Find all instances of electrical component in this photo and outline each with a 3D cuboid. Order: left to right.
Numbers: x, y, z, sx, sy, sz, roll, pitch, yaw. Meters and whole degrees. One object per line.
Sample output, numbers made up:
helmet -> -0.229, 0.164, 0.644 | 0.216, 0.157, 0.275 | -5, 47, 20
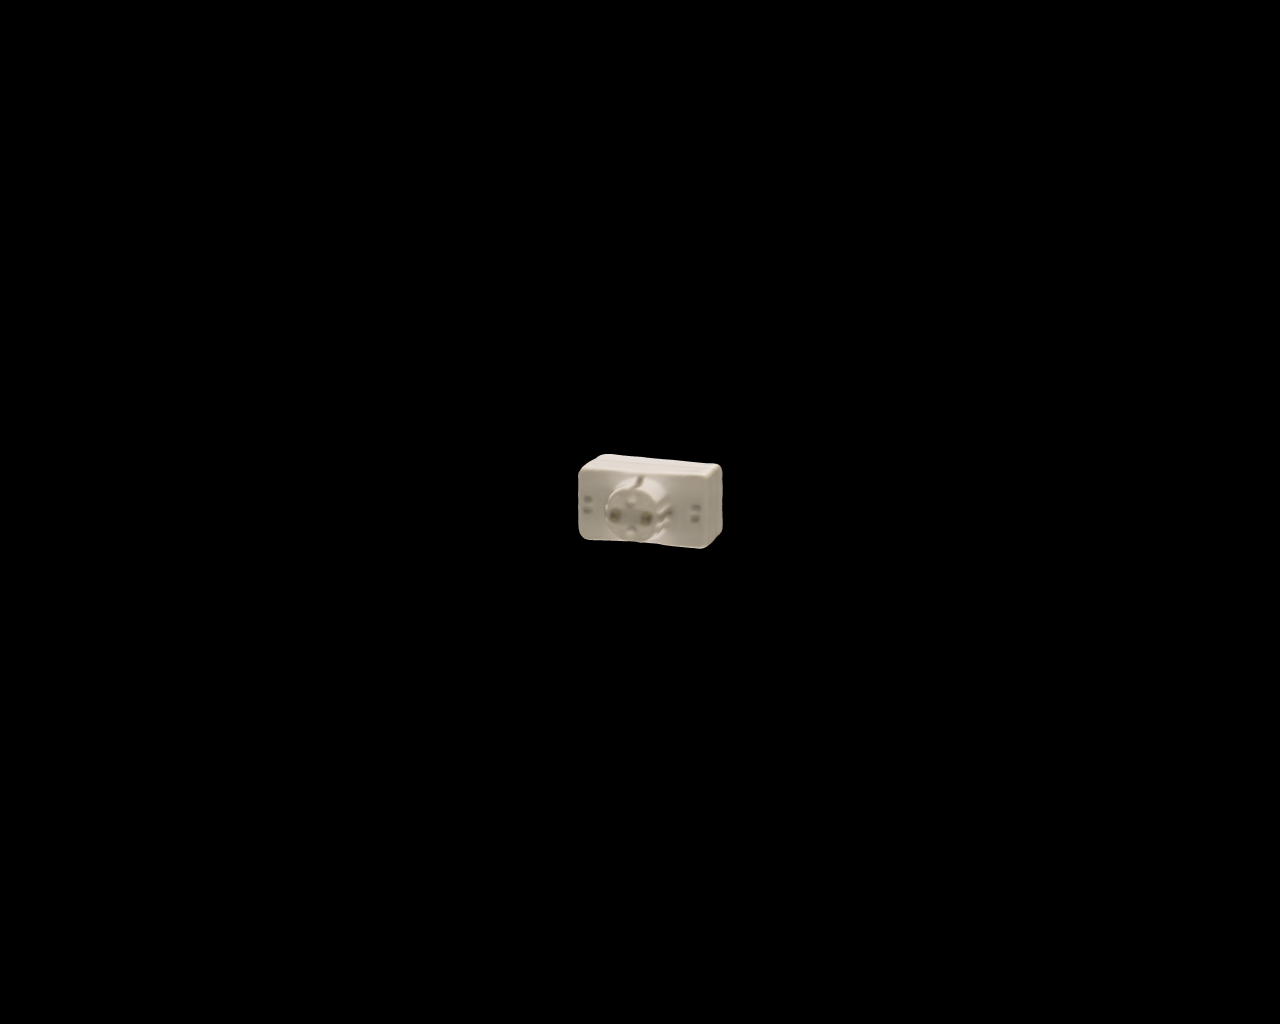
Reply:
electrical component -> 0.001, -0.003, 0.650 | 0.083, 0.047, 0.076 | 5, 16, 18
